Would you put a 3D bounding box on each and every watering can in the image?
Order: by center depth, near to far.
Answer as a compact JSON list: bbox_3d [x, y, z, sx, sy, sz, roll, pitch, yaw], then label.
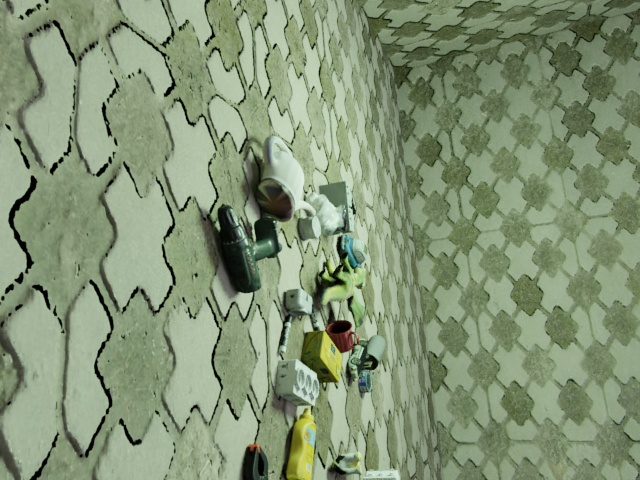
[{"bbox_3d":[-0.092,-0.140,1.526,0.230,0.103,0.340,-76,149,-45],"label":"watering can"}]

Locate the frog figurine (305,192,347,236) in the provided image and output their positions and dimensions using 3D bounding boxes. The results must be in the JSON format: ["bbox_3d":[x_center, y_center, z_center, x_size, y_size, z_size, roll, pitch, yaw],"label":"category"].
[{"bbox_3d":[0.006,-0.091,1.812,0.158,0.121,0.140,22,63,-25],"label":"frog figurine"}]

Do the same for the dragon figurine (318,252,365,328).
[{"bbox_3d":[0.096,0.190,1.773,0.240,0.121,0.418,57,26,-16],"label":"dragon figurine"}]
